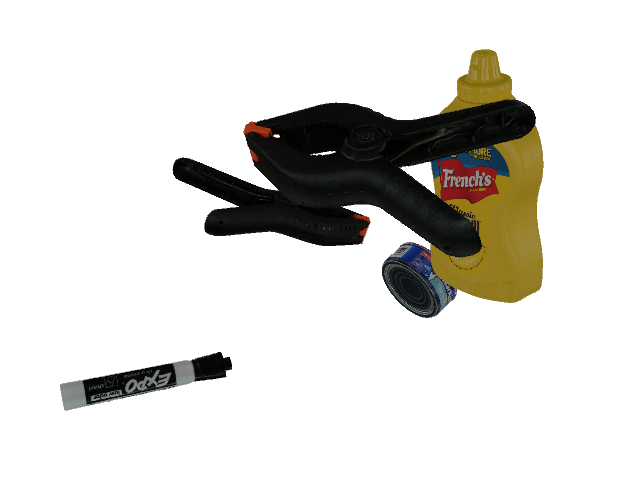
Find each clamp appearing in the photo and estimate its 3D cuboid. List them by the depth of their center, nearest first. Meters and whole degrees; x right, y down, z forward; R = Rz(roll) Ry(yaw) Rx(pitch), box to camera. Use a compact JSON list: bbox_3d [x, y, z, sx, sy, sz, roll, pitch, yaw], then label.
[{"bbox_3d":[0.032,-0.040,0.615,0.172,0.039,0.120,1,39,20],"label":"clamp"},{"bbox_3d":[-0.043,-0.026,1.089,0.209,0.036,0.164,14,20,-18],"label":"clamp"}]

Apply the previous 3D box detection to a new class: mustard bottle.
[{"bbox_3d":[0.127,-0.052,0.826,0.058,0.192,0.096,-22,30,-34],"label":"mustard bottle"}]

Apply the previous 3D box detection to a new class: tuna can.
[{"bbox_3d":[0.111,0.046,1.210,0.033,0.086,0.086,-41,20,-26],"label":"tuna can"}]

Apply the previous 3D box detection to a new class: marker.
[{"bbox_3d":[-0.122,0.099,0.756,0.121,0.020,0.020,-10,3,-16],"label":"marker"}]
